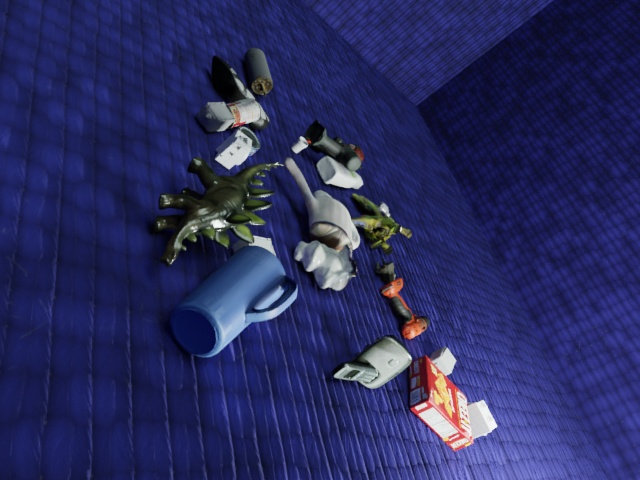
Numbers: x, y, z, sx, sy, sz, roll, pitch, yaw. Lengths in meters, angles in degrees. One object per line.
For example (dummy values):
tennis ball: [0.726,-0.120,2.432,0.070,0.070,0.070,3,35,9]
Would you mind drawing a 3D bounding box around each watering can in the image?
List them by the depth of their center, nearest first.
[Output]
watering can: [0.005,-0.076,1.508,0.343,0.103,0.230,43,27,-26]

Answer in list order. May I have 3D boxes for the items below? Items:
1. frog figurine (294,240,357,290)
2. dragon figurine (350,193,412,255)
frog figurine: [0.005,0.068,1.380,0.159,0.120,0.140,4,55,-13]
dragon figurine: [0.181,-0.080,1.853,0.406,0.121,0.247,26,21,-47]
